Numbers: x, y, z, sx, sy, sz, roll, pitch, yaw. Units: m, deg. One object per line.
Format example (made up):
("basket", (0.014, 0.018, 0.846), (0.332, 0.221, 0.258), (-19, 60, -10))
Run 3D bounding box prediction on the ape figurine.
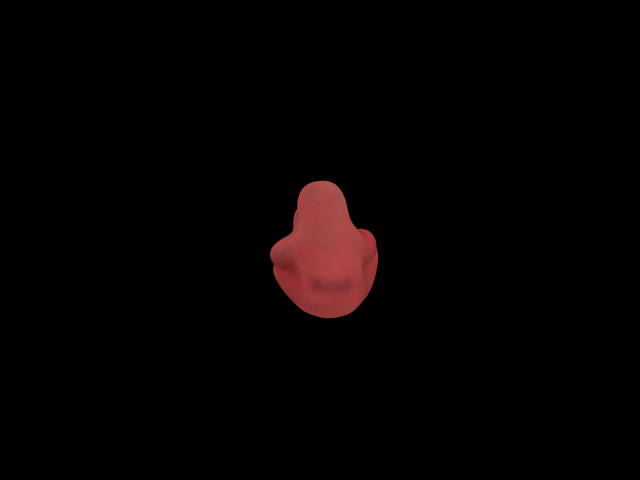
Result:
("ape figurine", (0.004, 0.001, 0.400), (0.078, 0.092, 0.076), (0, 28, 0))
